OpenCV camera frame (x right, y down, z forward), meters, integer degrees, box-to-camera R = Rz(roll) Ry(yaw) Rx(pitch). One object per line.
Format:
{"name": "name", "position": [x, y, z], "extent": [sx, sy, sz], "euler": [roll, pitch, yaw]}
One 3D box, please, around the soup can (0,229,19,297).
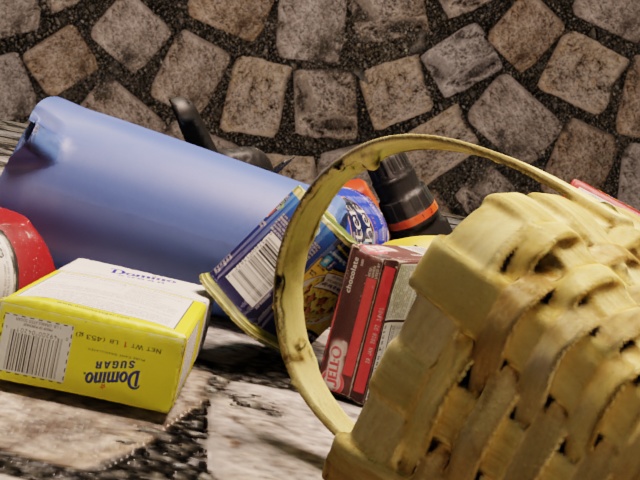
{"name": "soup can", "position": [-0.212, 0.020, 0.535], "extent": [0.069, 0.068, 0.102], "euler": [16, 7, 34]}

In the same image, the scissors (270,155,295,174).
{"name": "scissors", "position": [-0.101, -0.024, 0.943], "extent": [0.096, 0.016, 0.202], "euler": [-9, -19, -28]}

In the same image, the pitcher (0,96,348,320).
{"name": "pitcher", "position": [-0.107, -0.009, 0.803], "extent": [0.243, 0.145, 0.149], "euler": [17, 20, 7]}

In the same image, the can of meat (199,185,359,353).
{"name": "can of meat", "position": [-0.014, 0.022, 0.669], "extent": [0.057, 0.084, 0.102], "euler": [47, 4, 27]}

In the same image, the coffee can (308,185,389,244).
{"name": "coffee can", "position": [-0.006, 0.001, 0.955], "extent": [0.103, 0.103, 0.140], "euler": [14, 6, 20]}

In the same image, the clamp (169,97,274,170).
{"name": "clamp", "position": [-0.101, -0.059, 0.938], "extent": [0.209, 0.165, 0.036], "euler": [3, 55, -45]}

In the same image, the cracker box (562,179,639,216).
{"name": "cracker box", "position": [0.285, 0.044, 0.914], "extent": [0.164, 0.072, 0.213], "euler": [32, -3, 27]}

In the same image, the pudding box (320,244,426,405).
{"name": "pudding box", "position": [0.046, 0.050, 0.669], "extent": [0.039, 0.090, 0.113], "euler": [19, 7, 29]}

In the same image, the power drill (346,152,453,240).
{"name": "power drill", "position": [0.069, -0.019, 1.082], "extent": [0.057, 0.184, 0.188], "euler": [-29, 15, -14]}

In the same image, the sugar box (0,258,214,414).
{"name": "sugar box", "position": [-0.112, 0.048, 0.590], "extent": [0.093, 0.048, 0.176], "euler": [13, 2, -1]}

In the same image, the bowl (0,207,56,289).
{"name": "bowl", "position": [-0.236, 0.006, 0.678], "extent": [0.162, 0.055, 0.162], "euler": [12, 6, -2]}

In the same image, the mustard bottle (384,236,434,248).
{"name": "mustard bottle", "position": [0.096, 0.035, 0.929], "extent": [0.191, 0.058, 0.096], "euler": [6, -36, -37]}
